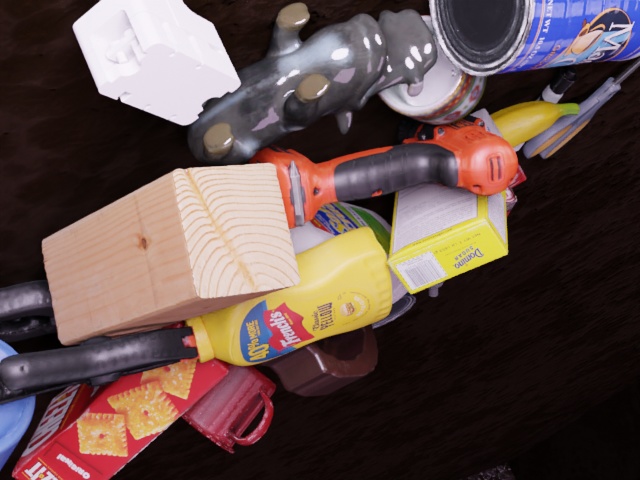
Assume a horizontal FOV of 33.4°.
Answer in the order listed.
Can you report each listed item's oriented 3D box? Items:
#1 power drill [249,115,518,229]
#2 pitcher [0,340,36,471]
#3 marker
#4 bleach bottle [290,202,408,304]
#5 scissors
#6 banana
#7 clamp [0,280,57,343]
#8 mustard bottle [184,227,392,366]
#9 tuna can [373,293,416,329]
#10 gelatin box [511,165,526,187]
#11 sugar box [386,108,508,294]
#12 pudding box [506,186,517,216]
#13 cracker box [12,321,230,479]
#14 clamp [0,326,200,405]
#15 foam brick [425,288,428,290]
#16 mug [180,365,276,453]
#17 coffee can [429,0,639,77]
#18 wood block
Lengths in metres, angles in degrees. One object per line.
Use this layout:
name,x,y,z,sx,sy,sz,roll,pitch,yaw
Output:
power drill,0.041,-0.064,0.852,0.187,0.057,0.184,-12,-164,-12
pitcher,-0.334,0.175,0.918,0.144,0.149,0.243,7,152,-27
marker,0.212,-0.126,1.025,0.020,0.020,0.121,-14,156,-27
bleach bottle,-0.006,0.001,0.964,0.068,0.103,0.250,-45,153,17
scissors,0.269,-0.139,1.048,0.096,0.016,0.202,-25,162,-39
banana,0.152,-0.081,1.022,0.198,0.037,0.069,-31,142,30
clamp,-0.222,0.056,0.938,0.165,0.036,0.209,-33,158,36
mustard bottle,-0.036,0.058,0.892,0.191,0.058,0.096,-19,141,-11
tuna can,0.075,0.079,1.335,0.086,0.034,0.086,-22,159,-9
gelatin box,0.165,-0.061,1.112,0.089,0.030,0.073,-30,159,13
sugar box,0.111,-0.037,0.916,0.093,0.176,0.048,-24,118,25
pudding box,0.136,-0.016,1.077,0.113,0.039,0.090,-23,163,-10
cracker box,-0.176,0.138,1.000,0.214,0.072,0.164,-41,-168,11
clamp,-0.171,0.092,0.803,0.171,0.039,0.120,-14,177,-19
foam brick,0.119,0.016,1.213,0.051,0.053,0.078,-3,148,-45
mug,-0.091,0.159,1.069,0.081,0.117,0.093,-52,136,-7
coffee can,0.162,-0.171,0.745,0.140,0.103,0.103,-11,155,-32
wood block,-0.119,0.015,0.802,0.090,0.091,0.207,-7,172,-40
